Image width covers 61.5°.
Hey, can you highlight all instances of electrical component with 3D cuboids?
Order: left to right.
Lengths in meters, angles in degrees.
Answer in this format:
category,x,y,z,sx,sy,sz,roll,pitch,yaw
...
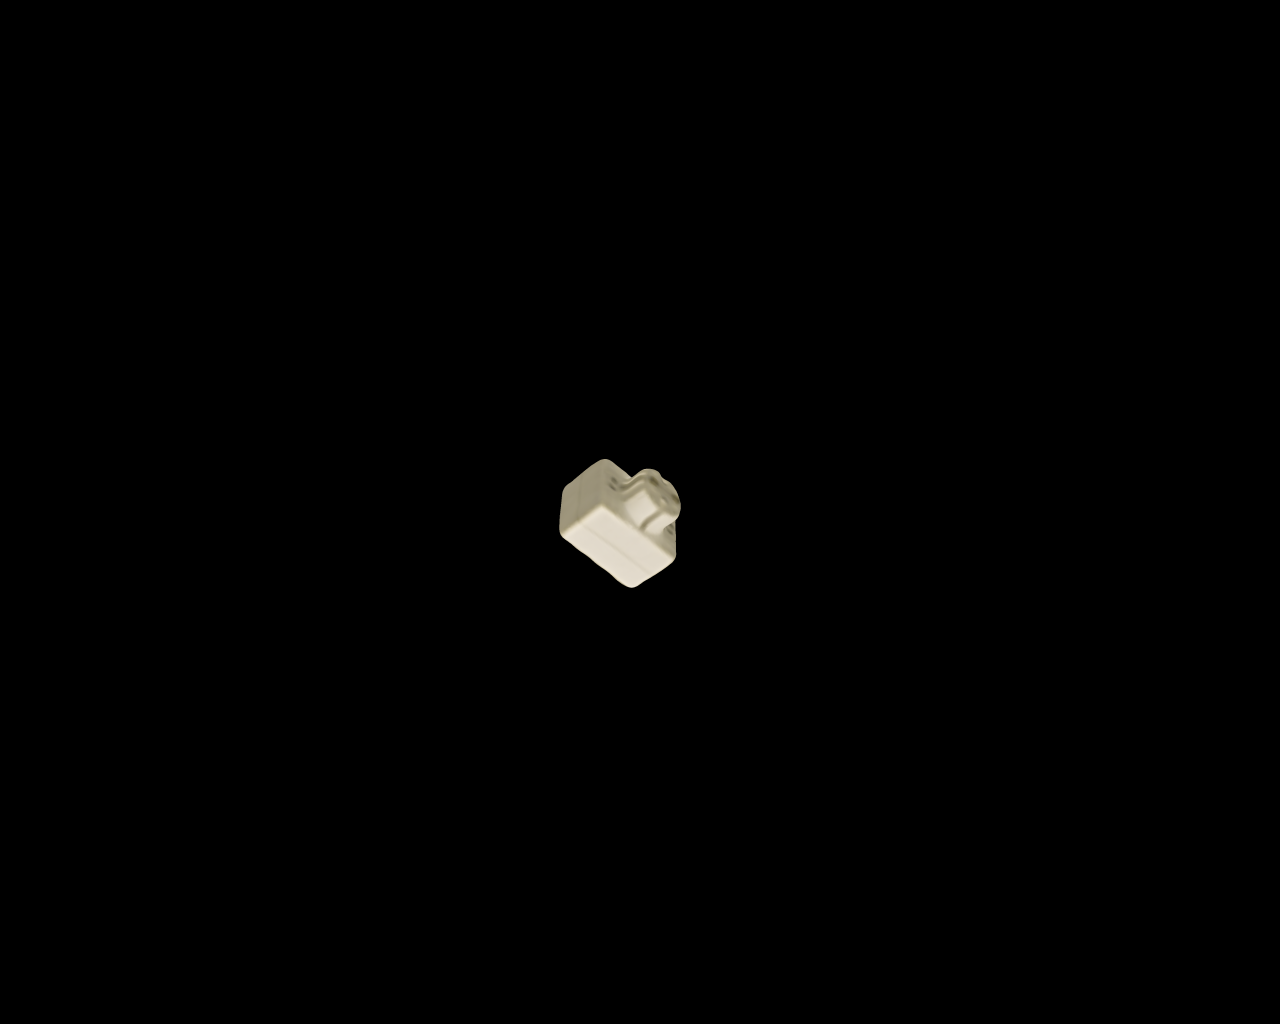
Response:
category,x,y,z,sx,sy,sz,roll,pitch,yaw
electrical component,0.001,-0.003,0.650,0.076,0.047,0.065,-36,-58,27
